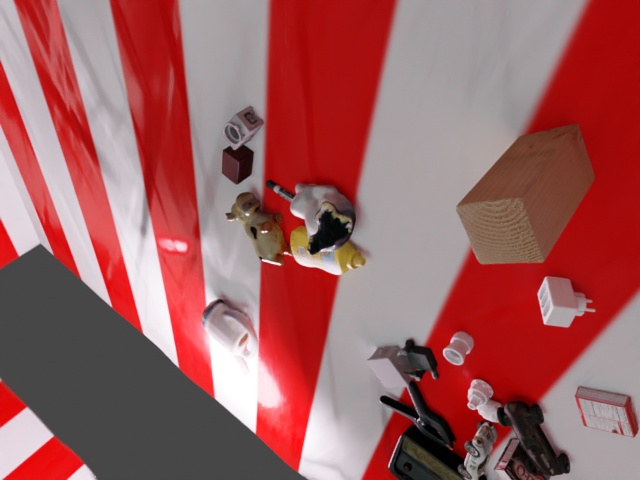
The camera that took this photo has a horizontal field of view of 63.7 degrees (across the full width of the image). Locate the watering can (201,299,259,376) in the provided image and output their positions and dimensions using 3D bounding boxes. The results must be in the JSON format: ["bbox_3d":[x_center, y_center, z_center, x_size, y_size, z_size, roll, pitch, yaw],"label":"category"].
[{"bbox_3d":[-0.300,0.329,1.735,0.226,0.339,0.106,37,52,18],"label":"watering can"}]

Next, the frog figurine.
[{"bbox_3d":[0.003,-0.055,1.093,0.123,0.134,0.162,-9,29,-13],"label":"frog figurine"}]
